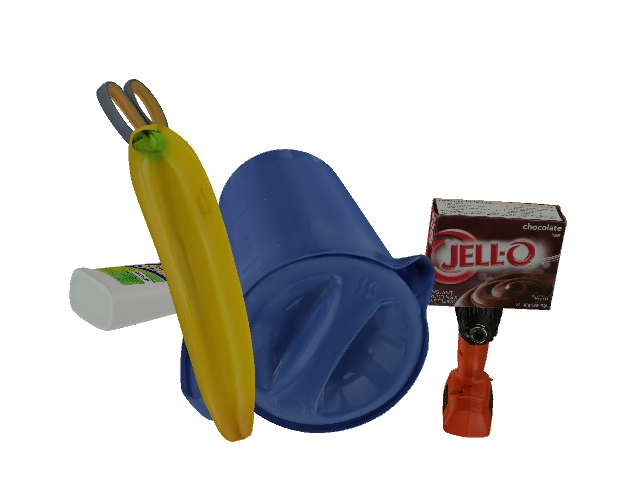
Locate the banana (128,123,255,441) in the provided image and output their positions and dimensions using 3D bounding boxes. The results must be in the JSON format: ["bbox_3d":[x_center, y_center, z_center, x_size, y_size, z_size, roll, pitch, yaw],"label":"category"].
[{"bbox_3d":[-0.067,0.015,0.553,0.037,0.198,0.069,-7,35,11],"label":"banana"}]

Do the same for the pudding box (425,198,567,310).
[{"bbox_3d":[0.148,0.012,0.920,0.113,0.090,0.039,1,31,-3],"label":"pudding box"}]

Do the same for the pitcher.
[{"bbox_3d":[-0.023,0.027,0.781,0.149,0.145,0.243,7,22,-13],"label":"pitcher"}]

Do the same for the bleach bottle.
[{"bbox_3d":[-0.209,0.062,1.459,0.250,0.068,0.103,-10,26,-44],"label":"bleach bottle"}]

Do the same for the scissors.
[{"bbox_3d":[-0.132,-0.069,0.975,0.016,0.201,0.096,-29,26,20],"label":"scissors"}]

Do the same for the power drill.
[{"bbox_3d":[0.167,0.117,1.157,0.057,0.188,0.184,7,26,8],"label":"power drill"}]
